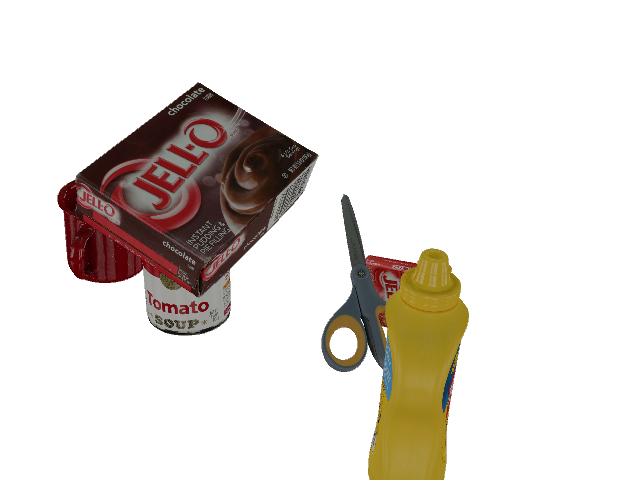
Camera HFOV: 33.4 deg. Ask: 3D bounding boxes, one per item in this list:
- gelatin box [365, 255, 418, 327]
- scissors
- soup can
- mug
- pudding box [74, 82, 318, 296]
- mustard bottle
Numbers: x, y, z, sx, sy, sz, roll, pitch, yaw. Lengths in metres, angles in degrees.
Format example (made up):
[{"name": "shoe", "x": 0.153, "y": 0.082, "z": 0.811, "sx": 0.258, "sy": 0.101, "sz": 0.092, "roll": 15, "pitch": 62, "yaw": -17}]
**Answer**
[{"name": "gelatin box", "x": 0.089, "y": 0.067, "z": 1.330, "sx": 0.073, "sy": 0.089, "sz": 0.030, "roll": 11, "pitch": 31, "yaw": 30}, {"name": "scissors", "x": 0.024, "y": 0.046, "z": 1.022, "sx": 0.096, "sy": 0.202, "sz": 0.016, "roll": -18, "pitch": -30, "yaw": -16}, {"name": "soup can", "x": -0.104, "y": 0.013, "z": 0.816, "sx": 0.068, "sy": 0.102, "sz": 0.068, "roll": 0, "pitch": 30, "yaw": 0}, {"name": "mug", "x": -0.220, "y": -0.004, "z": 1.074, "sx": 0.093, "sy": 0.081, "sz": 0.117, "roll": 10, "pitch": 33, "yaw": 8}, {"name": "pudding box", "x": -0.069, "y": -0.032, "z": 0.607, "sx": 0.090, "sy": 0.039, "sz": 0.113, "roll": 33, "pitch": 47, "yaw": 13}, {"name": "mustard bottle", "x": 0.070, "y": 0.092, "z": 0.757, "sx": 0.058, "sy": 0.192, "sz": 0.096, "roll": 8, "pitch": 30, "yaw": 7}]
